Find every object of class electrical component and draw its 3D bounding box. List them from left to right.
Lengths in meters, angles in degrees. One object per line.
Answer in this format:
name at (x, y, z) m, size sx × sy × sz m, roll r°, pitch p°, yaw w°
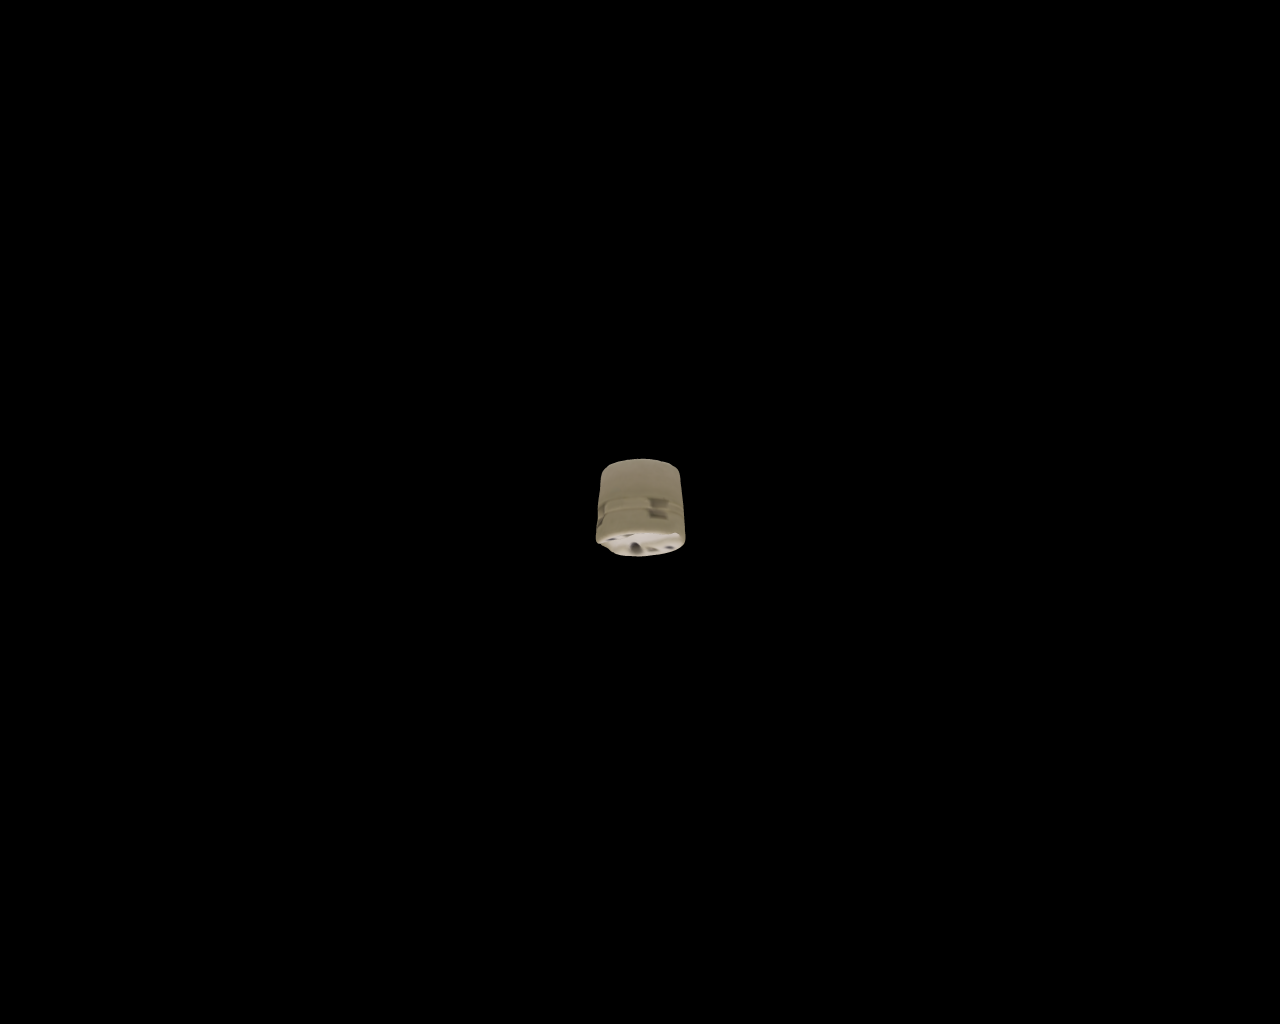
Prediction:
electrical component at (0.001, -0.003, 0.650) m, size 0.055 × 0.047 × 0.055 m, roll 0°, pitch -18°, yaw 0°
